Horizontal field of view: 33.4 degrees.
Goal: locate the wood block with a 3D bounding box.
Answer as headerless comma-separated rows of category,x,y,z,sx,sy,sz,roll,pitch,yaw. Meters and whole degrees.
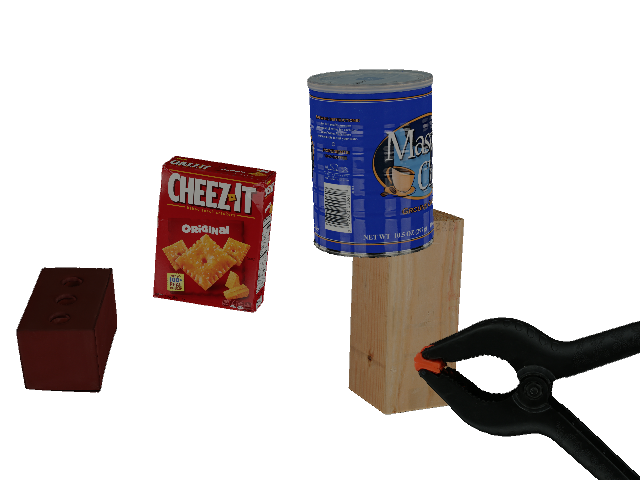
wood block,0.091,0.072,1.159,0.090,0.206,0.091,-4,14,-26

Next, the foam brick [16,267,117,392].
foam brick,-0.173,0.061,0.739,0.053,0.051,0.078,1,31,-2

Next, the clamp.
clamp,0.147,0.106,0.703,0.172,0.120,0.039,2,-1,20

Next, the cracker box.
cracker box,-0.162,-0.008,1.620,0.164,0.214,0.072,9,18,8

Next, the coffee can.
coffee can,0.043,-0.067,0.887,0.103,0.140,0.103,-2,15,0
